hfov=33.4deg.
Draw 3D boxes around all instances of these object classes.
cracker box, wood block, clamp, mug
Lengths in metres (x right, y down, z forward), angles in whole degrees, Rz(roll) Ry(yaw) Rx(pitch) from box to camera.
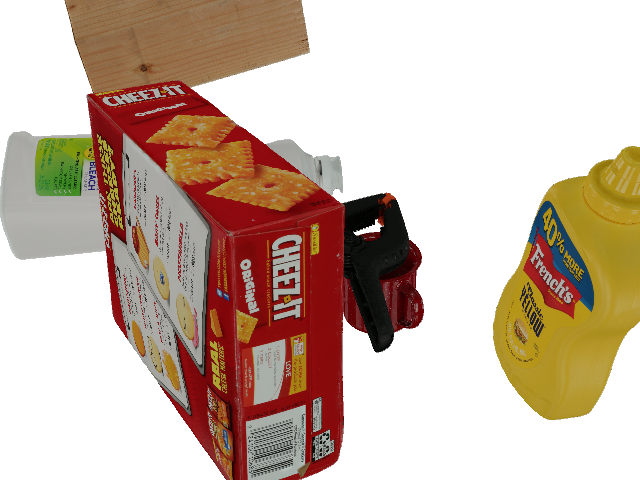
[{"bbox_3d":[-0.064,0.017,0.619,0.072,0.164,0.214,-14,31,-24],"label":"cracker box"},{"bbox_3d":[-0.125,-0.206,1.001,0.206,0.090,0.091,-17,-43,-6],"label":"wood block"},{"bbox_3d":[0.030,0.019,0.964,0.165,0.036,0.209,27,38,22],"label":"clamp"},{"bbox_3d":[0.072,0.055,1.175,0.093,0.081,0.117,-26,42,-30],"label":"mug"}]

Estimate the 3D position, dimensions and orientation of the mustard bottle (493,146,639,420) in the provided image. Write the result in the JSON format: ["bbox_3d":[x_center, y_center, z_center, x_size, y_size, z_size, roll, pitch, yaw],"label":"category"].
[{"bbox_3d":[0.159,0.019,0.646,0.058,0.096,0.192,-4,-42,-15],"label":"mustard bottle"}]

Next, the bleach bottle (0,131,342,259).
[{"bbox_3d":[-0.110,-0.044,0.815,0.250,0.102,0.068,-6,-43,-2],"label":"bleach bottle"}]
